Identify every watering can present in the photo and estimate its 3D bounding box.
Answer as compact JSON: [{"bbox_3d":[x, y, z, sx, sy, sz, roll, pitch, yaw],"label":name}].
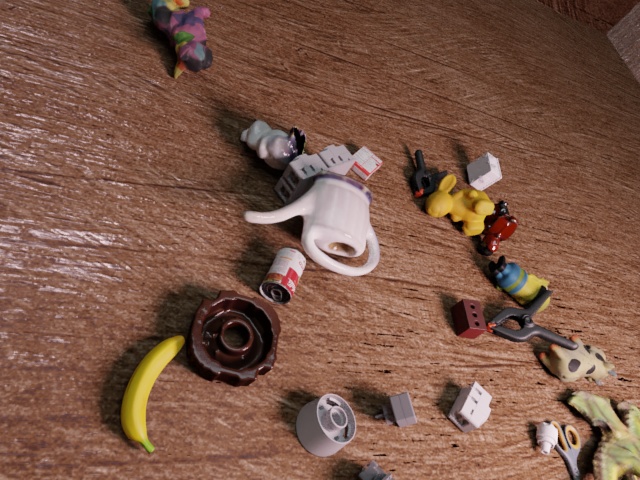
[{"bbox_3d":[0.003,-0.056,1.121,0.345,0.229,0.102,27,-34,-27],"label":"watering can"}]

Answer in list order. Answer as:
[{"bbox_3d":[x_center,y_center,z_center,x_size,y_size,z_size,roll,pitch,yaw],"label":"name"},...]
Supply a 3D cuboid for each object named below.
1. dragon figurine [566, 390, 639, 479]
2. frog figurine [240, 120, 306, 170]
[{"bbox_3d":[0.659,0.468,1.190,0.410,0.119,0.248,1,42,-33],"label":"dragon figurine"},{"bbox_3d":[-0.122,-0.228,1.252,0.159,0.121,0.139,2,19,15],"label":"frog figurine"}]
